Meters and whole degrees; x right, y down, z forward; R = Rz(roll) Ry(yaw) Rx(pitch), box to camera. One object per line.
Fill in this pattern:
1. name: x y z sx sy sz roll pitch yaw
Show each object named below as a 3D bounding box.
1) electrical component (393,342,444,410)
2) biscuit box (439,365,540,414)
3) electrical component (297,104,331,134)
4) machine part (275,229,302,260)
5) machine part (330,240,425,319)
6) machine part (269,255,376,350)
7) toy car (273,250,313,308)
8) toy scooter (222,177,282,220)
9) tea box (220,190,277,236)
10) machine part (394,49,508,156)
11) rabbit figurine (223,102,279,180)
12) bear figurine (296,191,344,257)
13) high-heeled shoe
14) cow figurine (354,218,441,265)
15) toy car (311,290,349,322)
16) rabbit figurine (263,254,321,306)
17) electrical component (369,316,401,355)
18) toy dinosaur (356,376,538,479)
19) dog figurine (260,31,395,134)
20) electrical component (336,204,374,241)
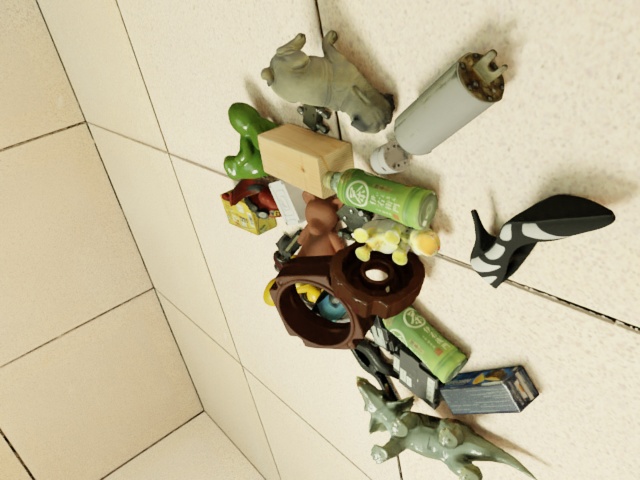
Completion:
1. electrical component: 0.217 0.277 1.153 0.134 0.058 0.114 35 140 38
2. biscuit box: 0.309 0.283 1.006 0.063 0.059 0.202 60 152 4
3. electrical component: -0.013 -0.254 1.079 0.094 0.021 0.063 44 147 29
4. machine part: -0.076 0.012 1.379 0.039 0.084 0.139 36 167 -18
5. machine part: 0.108 0.069 1.027 0.180 0.179 0.056 41 149 32
6. machine part: 0.004 0.137 1.155 0.202 0.087 0.200 -3 121 33
7. toy car: -0.065 0.111 1.462 0.202 0.053 0.089 55 156 19
8. toy scooter: -0.162 -0.108 1.334 0.184 0.135 0.075 42 145 28
9. tea box: -0.200 -0.082 1.488 0.170 0.068 0.098 24 134 50
10. machine part: 0.179 -0.188 0.771 0.079 0.079 0.243 59 151 3
11. rabbit figurine: -0.160 -0.230 1.235 0.159 0.121 0.170 15 130 45
12. bear figurine: -0.001 -0.007 1.185 0.120 0.132 0.195 17 142 12
13. high-heeled shoe: 0.305 0.018 0.757 0.249 0.086 0.145 6 125 61
14. cow figurine: 0.152 -0.005 0.983 0.168 0.098 0.068 3 117 36
15. toy car: 0.054 0.150 1.272 0.103 0.109 0.161 39 140 -7
16. rabbit figurine: -0.058 0.107 1.324 0.122 0.173 0.162 59 156 12
17. electrical component: 0.142 0.191 1.203 0.075 0.048 0.119 15 127 52
18. toy dinosaur: 0.248 0.418 1.146 0.405 0.192 0.131 14 99 23
19. dog figurine: 0.013 -0.244 0.900 0.191 0.172 0.121 55 163 25
20. electrical component: 0.072 -0.044 1.092 0.078 0.045 0.102 52 135 -2
